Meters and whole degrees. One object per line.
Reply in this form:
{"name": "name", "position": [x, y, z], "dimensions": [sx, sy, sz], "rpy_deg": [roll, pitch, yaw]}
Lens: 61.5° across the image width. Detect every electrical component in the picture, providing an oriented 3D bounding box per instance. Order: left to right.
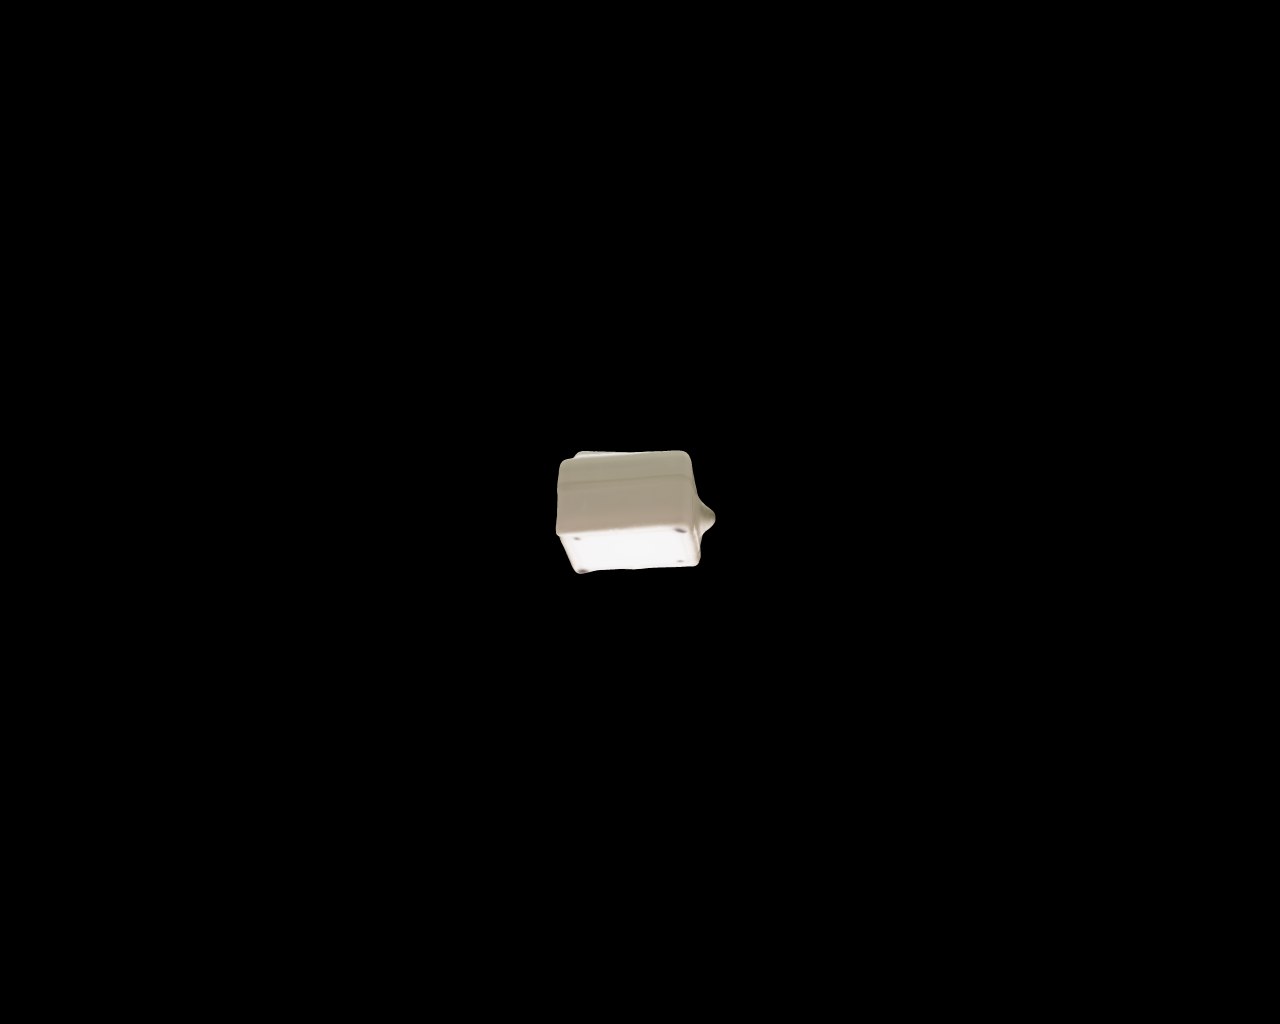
{"name": "electrical component", "position": [0.001, -0.003, 0.650], "dimensions": [0.096, 0.061, 0.061], "rpy_deg": [-4, -28, 7]}
